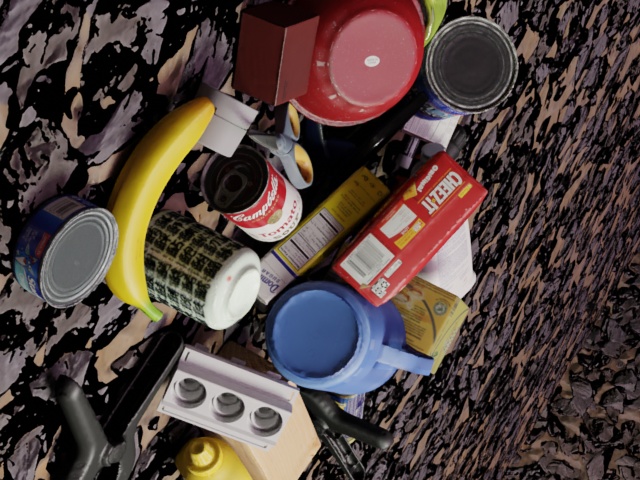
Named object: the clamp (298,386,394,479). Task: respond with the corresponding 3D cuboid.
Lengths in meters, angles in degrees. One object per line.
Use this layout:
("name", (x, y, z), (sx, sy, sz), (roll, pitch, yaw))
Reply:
("clamp", (0.008, 0.230, 1.322), (0.039, 0.171, 0.120), (-38, 155, -42))

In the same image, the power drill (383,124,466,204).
("power drill", (0.147, -0.049, 1.456), (0.184, 0.057, 0.187), (-51, 151, -18))

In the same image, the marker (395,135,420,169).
("marker", (0.128, -0.149, 1.360), (0.020, 0.020, 0.121), (8, 107, -65))

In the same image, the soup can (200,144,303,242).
("soup can", (-0.063, -0.043, 1.020), (0.068, 0.069, 0.102), (-61, 157, -6))

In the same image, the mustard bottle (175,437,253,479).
("mustard bottle", (-0.113, 0.267, 1.192), (0.058, 0.096, 0.191), (-51, 153, -20))

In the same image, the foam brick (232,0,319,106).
("foam brick", (-0.041, -0.169, 0.959), (0.052, 0.051, 0.078), (-31, 140, -49))

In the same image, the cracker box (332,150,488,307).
("cracker box", (0.097, -0.015, 1.159), (0.164, 0.072, 0.213), (-47, 179, 5))

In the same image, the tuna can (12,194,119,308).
("tuna can", (-0.199, 0.008, 0.836), (0.086, 0.034, 0.086), (-46, 151, -36))

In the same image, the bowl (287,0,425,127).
("bowl", (0.039, -0.177, 1.007), (0.161, 0.055, 0.162), (-10, 116, -20))

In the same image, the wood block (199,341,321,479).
("wood block", (-0.073, 0.212, 1.227), (0.090, 0.090, 0.206), (-54, 155, -21))

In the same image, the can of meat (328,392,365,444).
("can of meat", (0.008, 0.201, 1.369), (0.057, 0.102, 0.084), (-41, 145, -45))

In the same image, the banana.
("banana", (-0.144, -0.030, 0.890), (0.069, 0.037, 0.198), (7, 104, -40))

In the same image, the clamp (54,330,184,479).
("clamp", (-0.208, 0.190, 0.996), (0.164, 0.036, 0.210), (-8, 121, -61))

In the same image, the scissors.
("scissors", (-0.041, -0.105, 0.991), (0.201, 0.016, 0.096), (46, 33, -69))

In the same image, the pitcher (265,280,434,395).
("pitcher", (0.027, 0.108, 1.162), (0.149, 0.145, 0.242), (-26, 170, 6))

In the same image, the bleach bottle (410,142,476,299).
("bleach bottle", (0.151, -0.022, 1.360), (0.102, 0.068, 0.251), (-41, 143, -31))

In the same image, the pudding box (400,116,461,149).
("pudding box", (0.133, -0.167, 1.307), (0.113, 0.039, 0.090), (15, 102, -51))

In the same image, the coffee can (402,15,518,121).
("coffee can", (0.146, -0.187, 1.181), (0.103, 0.102, 0.140), (-63, -169, -2))

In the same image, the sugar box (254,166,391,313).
("sugar box", (-0.007, 0.002, 1.120), (0.176, 0.048, 0.093), (-45, 176, -10))
